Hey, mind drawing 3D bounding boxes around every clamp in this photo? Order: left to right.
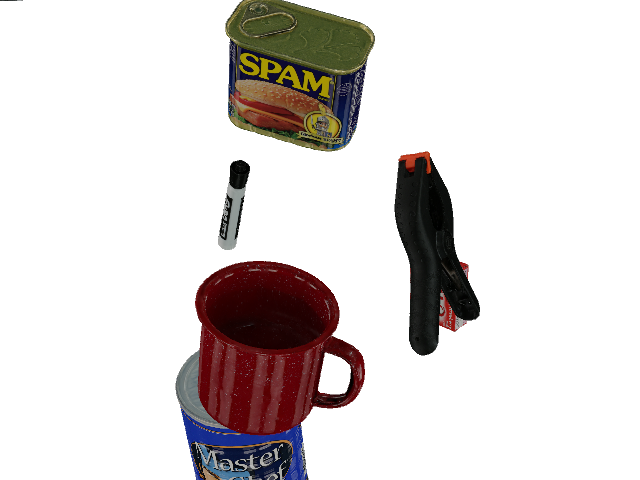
[{"bbox_3d":[0.093,0.013,0.924,0.039,0.171,0.120,-12,15,26],"label":"clamp"}]

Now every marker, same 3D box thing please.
[{"bbox_3d":[-0.084,-0.034,1.036,0.020,0.020,0.121,0,-38,-13],"label":"marker"}]

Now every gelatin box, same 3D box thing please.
[{"bbox_3d":[0.150,0.063,1.357,0.073,0.089,0.030,21,36,38],"label":"gelatin box"}]

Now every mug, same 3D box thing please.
[{"bbox_3d":[-0.027,0.077,0.703,0.117,0.081,0.093,16,36,9],"label":"mug"}]

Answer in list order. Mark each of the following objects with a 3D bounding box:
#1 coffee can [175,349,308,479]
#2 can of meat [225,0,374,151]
[{"bbox_3d":[-0.066,0.171,0.940,0.103,0.140,0.103,-3,38,2],"label":"coffee can"},{"bbox_3d":[-0.018,-0.118,0.770,0.102,0.057,0.084,18,-40,9],"label":"can of meat"}]
